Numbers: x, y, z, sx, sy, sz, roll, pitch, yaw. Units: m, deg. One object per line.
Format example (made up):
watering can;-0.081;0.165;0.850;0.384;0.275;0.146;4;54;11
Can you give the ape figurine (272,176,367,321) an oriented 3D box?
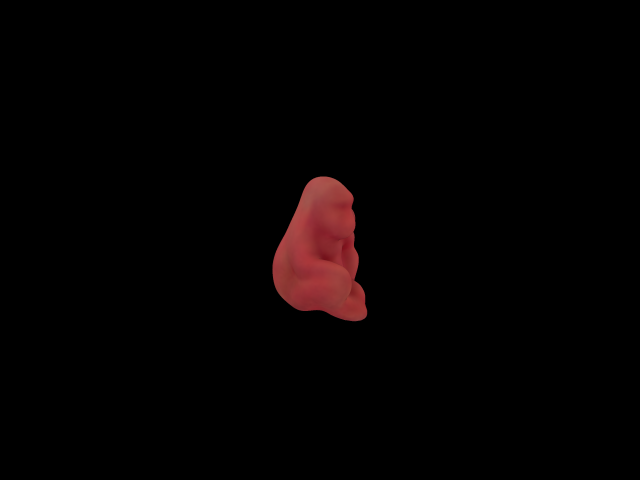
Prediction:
ape figurine;0.004;0.001;0.400;0.076;0.092;0.078;12;27;25
